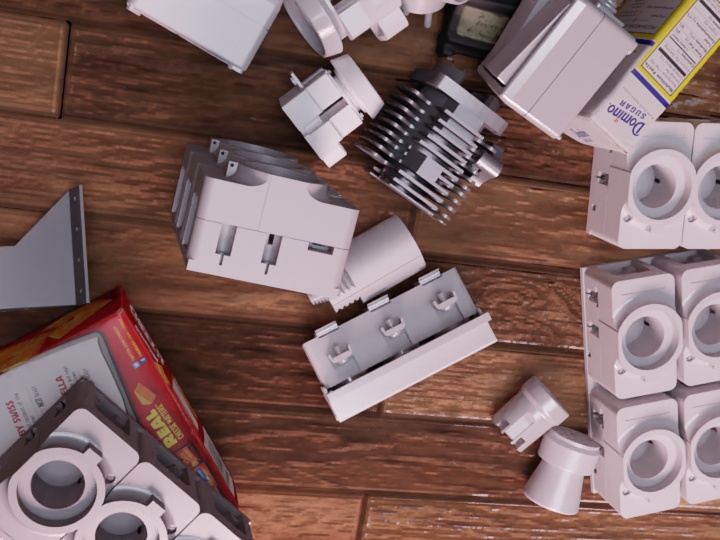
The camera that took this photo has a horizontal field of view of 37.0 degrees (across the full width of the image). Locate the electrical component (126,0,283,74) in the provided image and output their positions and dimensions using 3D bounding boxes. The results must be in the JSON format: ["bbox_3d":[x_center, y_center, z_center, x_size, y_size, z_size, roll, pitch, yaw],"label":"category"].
[{"bbox_3d":[-0.102,-0.174,0.673,0.096,0.062,0.061,28,95,-18],"label":"electrical component"}]

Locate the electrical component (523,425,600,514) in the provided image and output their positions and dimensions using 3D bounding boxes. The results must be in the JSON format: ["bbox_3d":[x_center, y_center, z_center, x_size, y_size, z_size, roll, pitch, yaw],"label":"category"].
[{"bbox_3d":[0.155,0.152,0.821,0.045,0.045,0.055,17,99,-17],"label":"electrical component"}]

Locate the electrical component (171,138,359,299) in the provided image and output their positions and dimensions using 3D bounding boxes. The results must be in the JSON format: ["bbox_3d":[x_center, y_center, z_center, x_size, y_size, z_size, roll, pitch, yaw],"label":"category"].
[{"bbox_3d":[-0.063,-0.039,0.668,0.089,0.150,0.061,12,101,-16],"label":"electrical component"}]

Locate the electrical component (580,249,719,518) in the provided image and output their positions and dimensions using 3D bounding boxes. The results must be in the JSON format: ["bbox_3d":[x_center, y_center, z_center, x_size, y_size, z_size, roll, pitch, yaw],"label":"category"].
[{"bbox_3d":[0.233,0.086,0.816,0.105,0.060,0.186,-9,105,-11],"label":"electrical component"}]

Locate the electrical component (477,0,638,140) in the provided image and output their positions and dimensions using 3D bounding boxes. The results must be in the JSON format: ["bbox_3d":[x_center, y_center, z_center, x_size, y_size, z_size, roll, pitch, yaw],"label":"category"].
[{"bbox_3d":[0.128,-0.146,0.701,0.061,0.061,0.096,31,108,-23],"label":"electrical component"}]

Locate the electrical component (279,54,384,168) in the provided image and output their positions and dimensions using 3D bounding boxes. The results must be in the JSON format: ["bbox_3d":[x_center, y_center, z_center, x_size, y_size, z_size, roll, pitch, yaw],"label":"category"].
[{"bbox_3d":[-0.018,-0.111,0.718,0.055,0.048,0.066,-37,109,5],"label":"electrical component"}]

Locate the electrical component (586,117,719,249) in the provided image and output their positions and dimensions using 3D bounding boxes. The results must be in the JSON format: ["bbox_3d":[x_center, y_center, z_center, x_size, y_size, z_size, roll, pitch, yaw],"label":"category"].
[{"bbox_3d":[0.251,-0.064,0.784,0.150,0.062,0.089,0,103,-13],"label":"electrical component"}]

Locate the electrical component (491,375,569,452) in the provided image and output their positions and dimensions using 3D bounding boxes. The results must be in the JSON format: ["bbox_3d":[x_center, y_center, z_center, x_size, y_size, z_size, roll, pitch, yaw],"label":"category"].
[{"bbox_3d":[0.127,0.109,0.808,0.046,0.040,0.040,-42,109,5],"label":"electrical component"}]

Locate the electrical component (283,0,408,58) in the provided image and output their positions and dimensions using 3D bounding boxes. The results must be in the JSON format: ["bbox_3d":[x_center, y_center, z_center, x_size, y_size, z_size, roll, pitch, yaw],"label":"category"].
[{"bbox_3d":[-0.014,-0.175,0.697,0.057,0.058,0.078,-36,109,-6],"label":"electrical component"}]

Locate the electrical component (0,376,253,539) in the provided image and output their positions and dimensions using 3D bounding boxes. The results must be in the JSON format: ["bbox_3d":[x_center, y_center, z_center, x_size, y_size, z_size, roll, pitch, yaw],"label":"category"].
[{"bbox_3d":[-0.147,0.153,0.663,0.089,0.061,0.150,-44,109,1],"label":"electrical component"}]

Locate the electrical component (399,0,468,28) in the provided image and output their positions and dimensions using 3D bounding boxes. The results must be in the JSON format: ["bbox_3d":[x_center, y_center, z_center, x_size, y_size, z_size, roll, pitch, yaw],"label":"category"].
[{"bbox_3d":[0.040,-0.194,0.702,0.044,0.077,0.079,-40,153,-31],"label":"electrical component"}]

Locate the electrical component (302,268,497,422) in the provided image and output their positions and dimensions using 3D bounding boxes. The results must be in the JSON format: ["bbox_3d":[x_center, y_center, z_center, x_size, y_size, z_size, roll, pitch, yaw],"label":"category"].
[{"bbox_3d":[0.025,0.050,0.755,0.121,0.078,0.063,-27,86,-6],"label":"electrical component"}]

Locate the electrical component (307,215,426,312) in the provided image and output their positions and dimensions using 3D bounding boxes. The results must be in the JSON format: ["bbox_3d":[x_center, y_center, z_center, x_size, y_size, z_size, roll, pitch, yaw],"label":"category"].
[{"bbox_3d":[0.000,0.000,0.749,0.081,0.043,0.043,-30,108,-5],"label":"electrical component"}]
